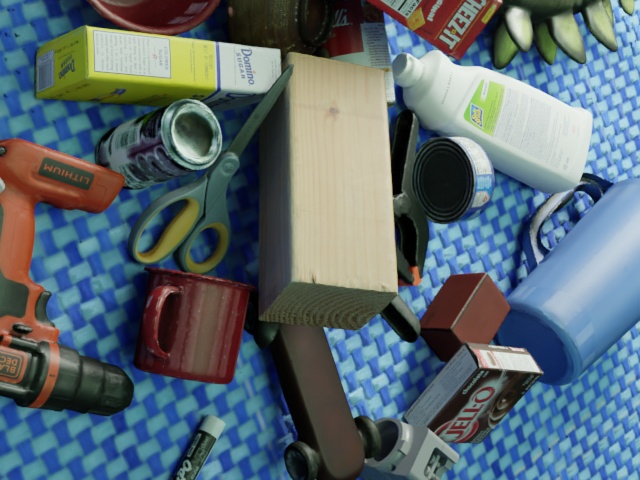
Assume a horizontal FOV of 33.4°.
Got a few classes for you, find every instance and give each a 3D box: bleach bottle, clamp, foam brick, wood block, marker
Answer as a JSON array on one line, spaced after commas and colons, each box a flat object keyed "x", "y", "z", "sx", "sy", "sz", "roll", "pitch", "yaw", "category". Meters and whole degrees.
[{"x": 0.174, "y": -0.135, "z": 1.106, "sx": 0.250, "sy": 0.068, "sz": 0.102, "roll": 24, "pitch": 72, "yaw": -32, "category": "bleach bottle"}, {"x": -0.006, "y": 0.001, "z": 0.936, "sx": 0.164, "sy": 0.036, "sz": 0.210, "roll": -7, "pitch": 72, "yaw": -35, "category": "clamp"}, {"x": 0.072, "y": -0.042, "z": 1.034, "sx": 0.120, "sy": 0.039, "sz": 0.171, "roll": -30, "pitch": 109, "yaw": -30, "category": "clamp"}, {"x": 0.144, "y": 0.078, "z": 1.072, "sx": 0.051, "sy": 0.053, "sz": 0.078, "roll": 50, "pitch": 60, "yaw": -24, "category": "foam brick"}, {"x": 0.003, "y": -0.039, "z": 0.882, "sx": 0.090, "sy": 0.090, "sz": 0.206, "roll": 8, "pitch": 63, "yaw": -18, "category": "wood block"}, {"x": -0.114, "y": 0.201, "z": 0.881, "sx": 0.020, "sy": 0.020, "sz": 0.121, "roll": 41, "pitch": 63, "yaw": -28, "category": "marker"}]

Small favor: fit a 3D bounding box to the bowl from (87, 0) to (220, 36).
[{"x": -0.152, "y": -0.239, "z": 0.861, "sx": 0.161, "sy": 0.055, "sz": 0.162, "roll": 3, "pitch": 85, "yaw": -38, "category": "bowl"}]

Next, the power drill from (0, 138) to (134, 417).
[{"x": -0.205, "y": 0.031, "z": 0.798, "sx": 0.184, "sy": 0.057, "sz": 0.187, "roll": 21, "pitch": 74, "yaw": -35, "category": "power drill"}]

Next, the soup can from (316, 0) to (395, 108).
[{"x": 0.031, "y": -0.170, "z": 0.992, "sx": 0.068, "sy": 0.069, "sz": 0.102, "roll": -10, "pitch": 93, "yaw": -38, "category": "soup can"}]

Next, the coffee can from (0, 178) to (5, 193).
[{"x": -0.290, "y": -0.014, "z": 0.690, "sx": 0.102, "sy": 0.103, "sz": 0.140, "roll": 44, "pitch": 73, "yaw": -27, "category": "coffee can"}]

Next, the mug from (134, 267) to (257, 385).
[{"x": -0.107, "y": 0.068, "z": 0.845, "sx": 0.117, "sy": 0.093, "sz": 0.081, "roll": 26, "pitch": 73, "yaw": -70, "category": "mug"}]

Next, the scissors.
[{"x": -0.071, "y": -0.046, "z": 0.879, "sx": 0.202, "sy": 0.016, "sz": 0.096, "roll": -43, "pitch": 132, "yaw": 0, "category": "scissors"}]

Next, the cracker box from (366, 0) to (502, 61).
[{"x": 0.041, "y": -0.263, "z": 0.930, "sx": 0.213, "sy": 0.164, "sz": 0.072, "roll": 28, "pitch": 112, "yaw": -25, "category": "cracker box"}]

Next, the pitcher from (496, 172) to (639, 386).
[{"x": 0.291, "y": 0.039, "z": 1.154, "sx": 0.242, "sy": 0.149, "sz": 0.145, "roll": -37, "pitch": 124, "yaw": -30, "category": "pitcher"}]

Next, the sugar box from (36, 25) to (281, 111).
[{"x": -0.126, "y": -0.132, "z": 0.849, "sx": 0.175, "sy": 0.094, "sz": 0.048, "roll": 2, "pitch": 86, "yaw": -38, "category": "sugar box"}]

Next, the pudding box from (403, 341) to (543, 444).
[{"x": 0.148, "y": 0.151, "z": 1.038, "sx": 0.089, "sy": 0.039, "sz": 0.114, "roll": 9, "pitch": 126, "yaw": -38, "category": "pudding box"}]

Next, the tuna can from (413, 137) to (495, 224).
[{"x": 0.130, "y": -0.059, "z": 1.049, "sx": 0.033, "sy": 0.086, "sz": 0.086, "roll": -6, "pitch": 91, "yaw": -40, "category": "tuna can"}]
